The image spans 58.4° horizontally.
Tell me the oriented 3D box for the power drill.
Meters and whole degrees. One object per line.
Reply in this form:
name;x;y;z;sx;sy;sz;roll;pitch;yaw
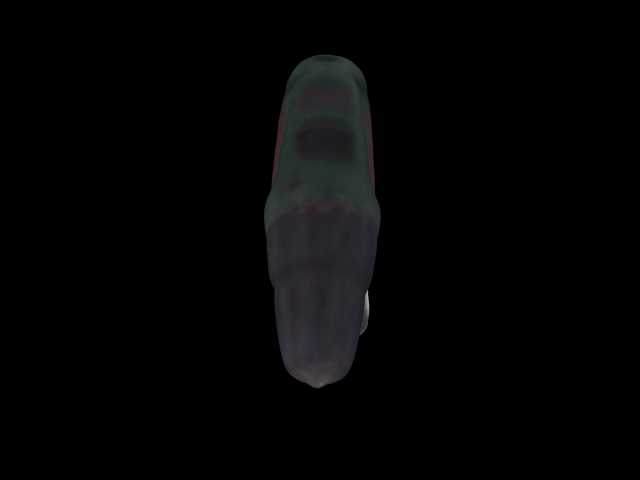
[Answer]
power drill;0.004;0.001;0.400;0.075;0.208;0.229;0;66;0
